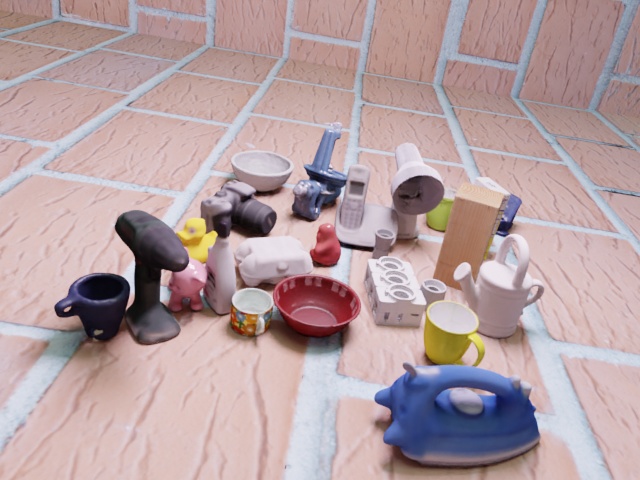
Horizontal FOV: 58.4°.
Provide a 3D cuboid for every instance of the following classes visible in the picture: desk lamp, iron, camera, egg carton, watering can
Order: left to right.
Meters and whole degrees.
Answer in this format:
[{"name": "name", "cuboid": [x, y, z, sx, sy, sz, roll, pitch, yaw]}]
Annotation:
[{"name": "camera", "cuboid": [-0.175, -0.066, 1.286, 0.136, 0.101, 0.143, 24, 32, 24]}, {"name": "egg carton", "cuboid": [-0.093, 0.043, 1.148, 0.151, 0.069, 0.107, -4, 32, -23]}, {"name": "desk lamp", "cuboid": [0.203, -0.109, 1.360, 0.118, 0.213, 0.203, 3, 29, -10]}, {"name": "iron", "cuboid": [0.216, 0.235, 0.824, 0.258, 0.141, 0.118, 5, 29, -9]}, {"name": "watering can", "cuboid": [0.341, 0.081, 1.082, 0.173, 0.194, 0.100, -7, 33, -27]}]

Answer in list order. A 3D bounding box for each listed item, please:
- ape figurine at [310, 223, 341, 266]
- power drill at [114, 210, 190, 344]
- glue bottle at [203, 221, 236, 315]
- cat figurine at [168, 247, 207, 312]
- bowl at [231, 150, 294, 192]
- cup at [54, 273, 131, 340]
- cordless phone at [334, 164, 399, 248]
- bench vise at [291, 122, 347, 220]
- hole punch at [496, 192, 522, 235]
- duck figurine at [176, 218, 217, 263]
[{"name": "ape figurine", "cuboid": [0.011, 0.004, 1.225, 0.076, 0.092, 0.078, 22, 31, 22]}, {"name": "power drill", "cuboid": [-0.269, 0.057, 0.926, 0.076, 0.208, 0.228, -13, 36, -34]}, {"name": "glue bottle", "cuboid": [-0.177, 0.043, 1.015, 0.037, 0.173, 0.077, -15, 37, -36]}, {"name": "cat figurine", "cuboid": [-0.236, 0.063, 1.020, 0.067, 0.118, 0.127, 0, 30, -17]}, {"name": "bowl", "cuboid": [-0.154, -0.173, 1.511, 0.167, 0.075, 0.167, 7, 29, -4]}, {"name": "cup", "cuboid": [-0.359, 0.117, 0.910, 0.091, 0.095, 0.118, 29, 35, 32]}, {"name": "cordless phone", "cuboid": [0.113, -0.076, 1.304, 0.147, 0.185, 0.094, 7, 29, -5]}, {"name": "bench vise", "cuboid": [0.012, -0.169, 1.403, 0.121, 0.220, 0.207, 13, 29, 6]}, {"name": "hole punch", "cuboid": [0.465, -0.077, 1.508, 0.108, 0.091, 0.101, 24, 32, 24]}, {"name": "duck figurine", "cuboid": [-0.252, -0.006, 1.170, 0.077, 0.086, 0.105, 32, 36, 35]}]
